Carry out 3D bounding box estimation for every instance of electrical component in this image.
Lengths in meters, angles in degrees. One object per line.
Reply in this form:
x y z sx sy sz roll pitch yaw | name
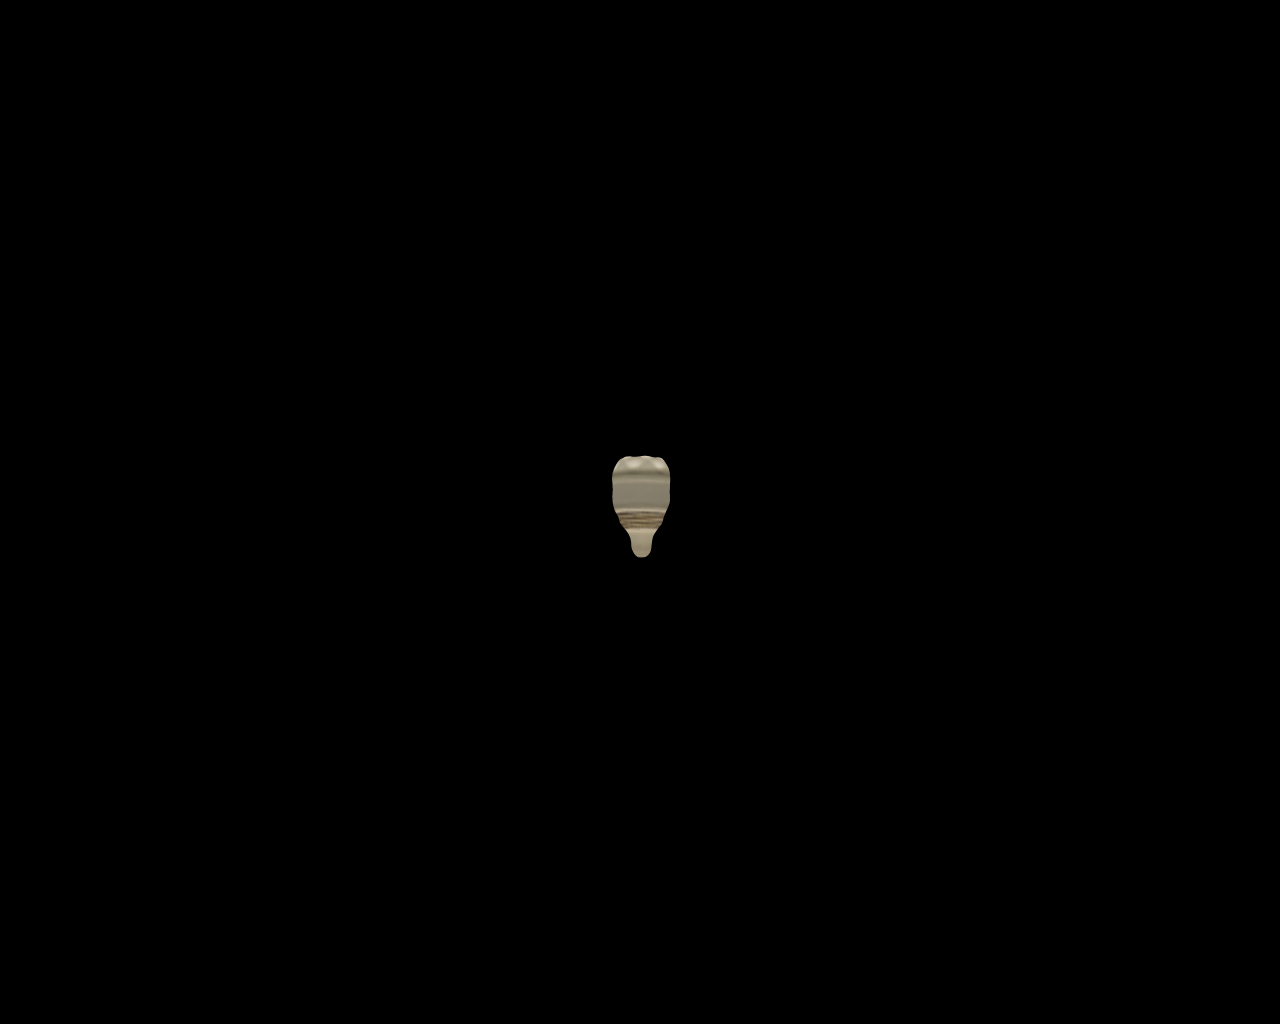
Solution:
0.001 -0.003 0.650 0.035 0.061 0.035 0 -3 0 | electrical component
